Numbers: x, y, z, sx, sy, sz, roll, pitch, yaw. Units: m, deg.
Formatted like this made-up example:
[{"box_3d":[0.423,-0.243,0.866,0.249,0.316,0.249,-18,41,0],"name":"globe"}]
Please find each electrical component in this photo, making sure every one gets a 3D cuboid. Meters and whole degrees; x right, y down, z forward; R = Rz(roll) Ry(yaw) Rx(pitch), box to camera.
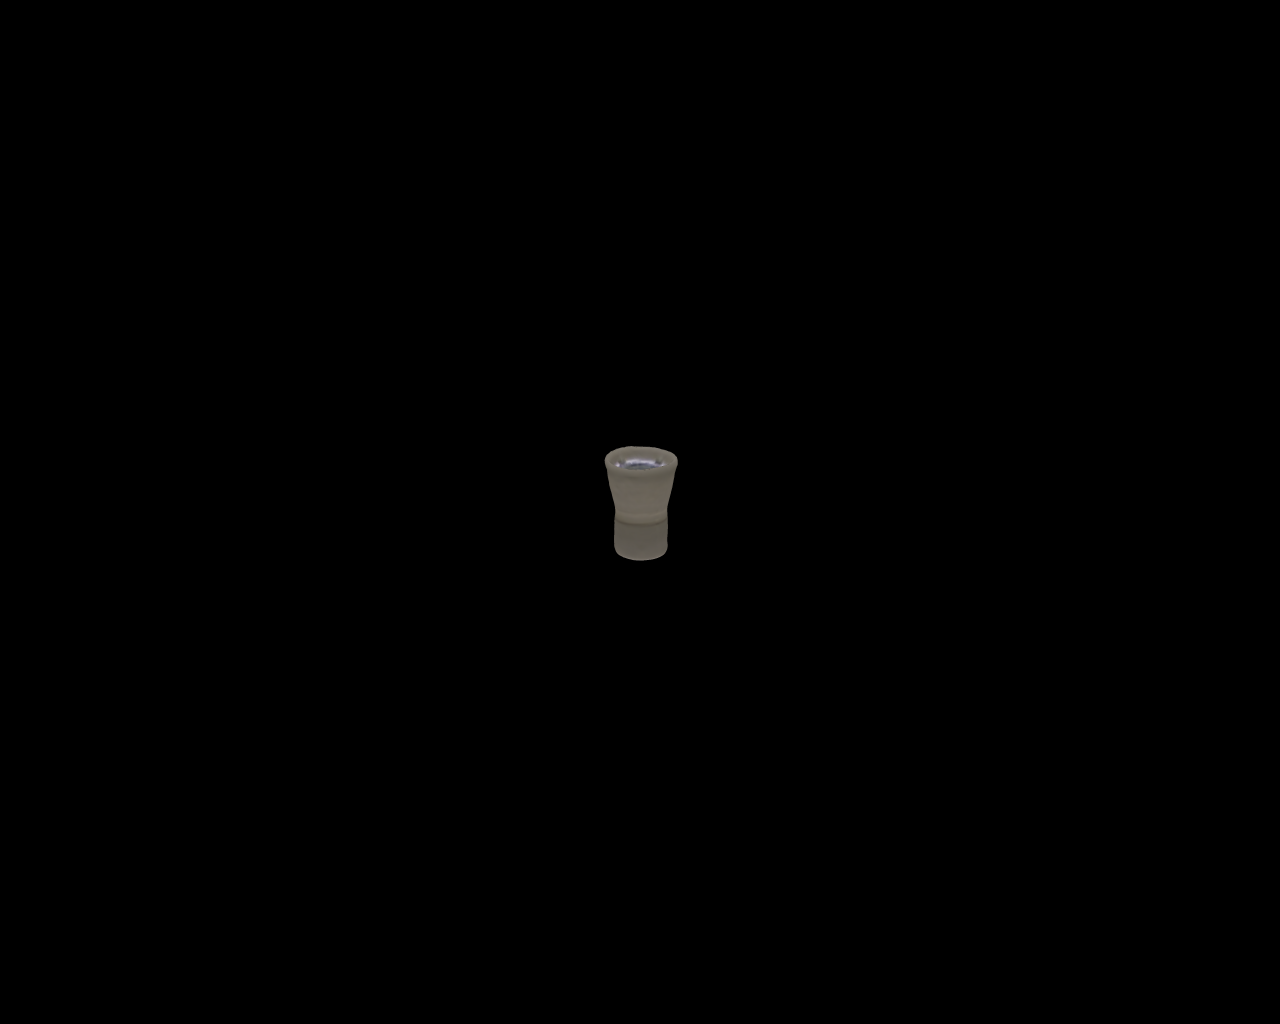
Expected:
[{"box_3d":[0.001,-0.003,0.650,0.044,0.065,0.044,0,20,0],"name":"electrical component"}]
